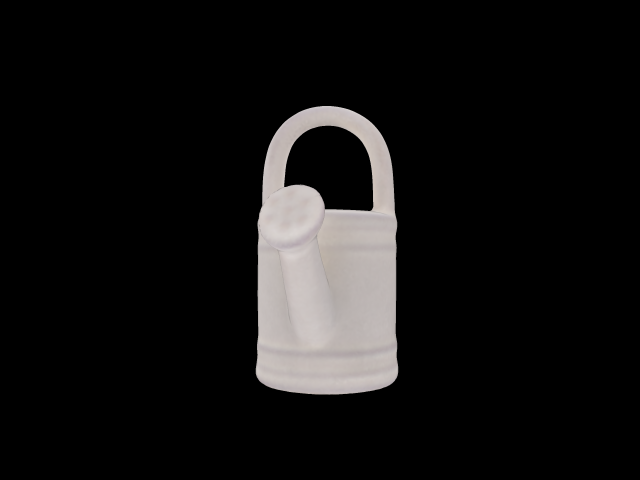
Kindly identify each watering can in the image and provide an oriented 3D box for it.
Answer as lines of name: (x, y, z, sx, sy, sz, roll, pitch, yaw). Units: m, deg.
watering can: (0.006, 0.001, 0.400, 0.101, 0.194, 0.173, 0, 0, -8)
